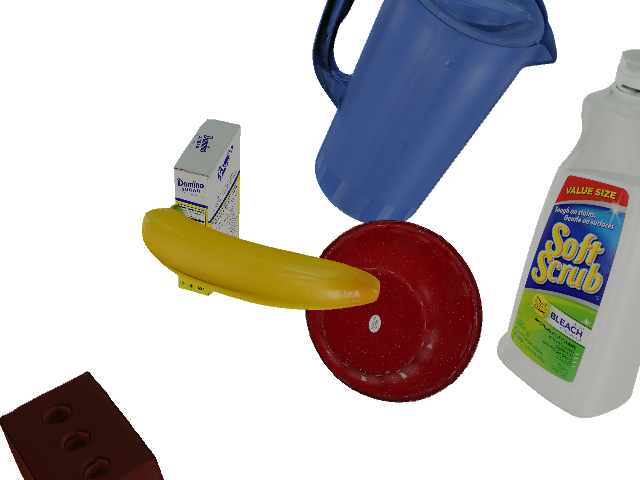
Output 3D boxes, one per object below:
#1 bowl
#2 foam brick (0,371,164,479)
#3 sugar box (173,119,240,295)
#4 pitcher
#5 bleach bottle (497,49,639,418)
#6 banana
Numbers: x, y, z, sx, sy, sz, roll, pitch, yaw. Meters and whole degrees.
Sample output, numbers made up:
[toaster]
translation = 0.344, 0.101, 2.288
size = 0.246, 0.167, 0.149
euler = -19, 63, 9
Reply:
[bowl]
translation = 0.053, 0.065, 0.906
size = 0.162, 0.162, 0.055
euler = 0, 6, 22
[foam brick]
translation = -0.115, 0.115, 0.528
size = 0.052, 0.051, 0.078
euler = -27, 42, -24
[sugar box]
translation = -0.121, -0.034, 1.148
size = 0.048, 0.176, 0.093
euler = 13, 43, 12
[pitcher]
translation = 0.074, -0.131, 0.928
size = 0.144, 0.149, 0.243
euler = -9, -34, -33
[bleach bottle]
translation = 0.185, -0.007, 0.714
size = 0.068, 0.251, 0.103
euler = -16, 36, -29
[banana]
translation = -0.055, 0.009, 0.695
size = 0.198, 0.037, 0.069
euler = 22, 37, 37
